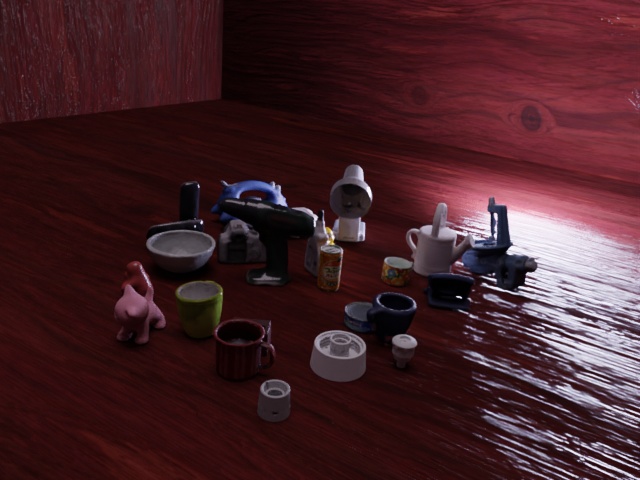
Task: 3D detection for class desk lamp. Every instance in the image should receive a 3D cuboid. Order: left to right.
[{"bbox_3d":[0.088,-0.104,1.686,0.118,0.213,0.203,6,22,2],"label":"desk lamp"}]

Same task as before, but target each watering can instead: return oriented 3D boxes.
[{"bbox_3d":[0.318,-0.003,1.518,0.173,0.194,0.101,6,22,2],"label":"watering can"}]

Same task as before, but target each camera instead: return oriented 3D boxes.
[{"bbox_3d":[-0.205,-0.008,1.530,0.143,0.101,0.136,-1,23,-15],"label":"camera"}]

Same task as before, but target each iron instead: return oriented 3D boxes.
[{"bbox_3d":[-0.198,-0.122,1.758,0.259,0.141,0.118,-8,26,-31],"label":"iron"}]

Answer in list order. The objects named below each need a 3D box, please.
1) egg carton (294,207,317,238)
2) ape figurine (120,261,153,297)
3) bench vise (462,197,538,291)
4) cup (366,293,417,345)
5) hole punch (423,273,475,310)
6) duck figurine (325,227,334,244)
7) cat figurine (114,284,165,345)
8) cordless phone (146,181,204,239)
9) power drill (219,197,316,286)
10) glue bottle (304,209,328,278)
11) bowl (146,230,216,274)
[{"bbox_3d":[-0.078,-0.051,1.709,0.151,0.069,0.107,-5,24,-24],"label":"egg carton"},{"bbox_3d":[-0.403,0.089,1.255,0.076,0.092,0.078,18,25,29],"label":"ape figurine"},{"bbox_3d":[0.482,0.007,1.499,0.206,0.220,0.122,19,26,30],"label":"bench vise"},{"bbox_3d":[0.139,0.171,1.178,0.118,0.095,0.091,-12,28,-36],"label":"cup"},{"bbox_3d":[0.310,0.108,1.381,0.108,0.091,0.101,7,22,4],"label":"hole punch"},{"bbox_3d":[0.014,0.006,1.568,0.077,0.086,0.104,8,22,7],"label":"duck figurine"},{"bbox_3d":[-0.354,0.136,1.114,0.067,0.118,0.128,9,22,9],"label":"cat figurine"},{"bbox_3d":[-0.382,-0.065,1.515,0.148,0.185,0.093,-11,27,-35],"label":"cordless phone"},{"bbox_3d":[-0.128,0.002,1.378,0.230,0.208,0.075,2,22,-9],"label":"power drill"},{"bbox_3d":[-0.004,0.005,1.449,0.037,0.173,0.078,-7,25,-29],"label":"glue bottle"},{"bbox_3d":[-0.343,0.037,1.419,0.167,0.075,0.167,5,22,-2],"label":"bowl"}]
